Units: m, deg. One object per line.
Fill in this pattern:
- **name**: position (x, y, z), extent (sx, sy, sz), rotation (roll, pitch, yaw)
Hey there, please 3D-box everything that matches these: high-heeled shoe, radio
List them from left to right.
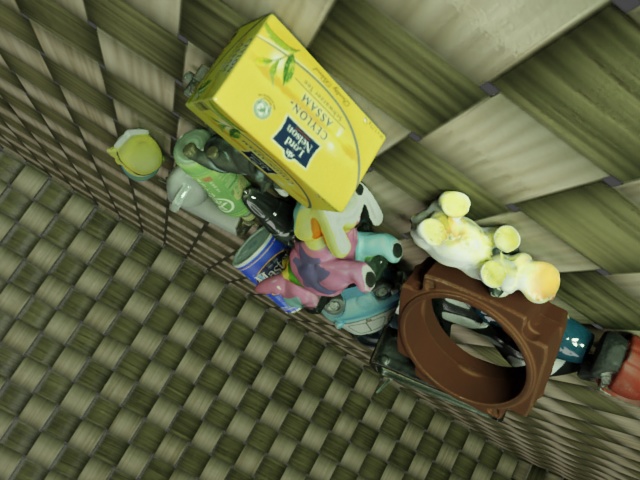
- **radio**: position (0.201, 0.220, 0.889), extent (0.230, 0.073, 0.131), rotation (17, 163, 20)
- **high-heeled shoe**: position (0.288, 0.120, 0.808), extent (0.249, 0.086, 0.145), rotation (8, 128, 13)

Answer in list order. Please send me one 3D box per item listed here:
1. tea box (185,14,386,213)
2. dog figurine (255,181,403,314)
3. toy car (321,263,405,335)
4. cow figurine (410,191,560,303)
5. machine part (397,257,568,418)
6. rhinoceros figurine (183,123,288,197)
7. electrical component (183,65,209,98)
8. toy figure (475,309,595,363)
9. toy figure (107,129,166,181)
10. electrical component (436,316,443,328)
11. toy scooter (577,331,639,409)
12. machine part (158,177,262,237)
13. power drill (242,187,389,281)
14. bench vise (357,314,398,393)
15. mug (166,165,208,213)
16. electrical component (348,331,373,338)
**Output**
- **tea box**: position (-0.027, -0.112, 0.511), extent (0.169, 0.098, 0.068), rotation (38, 165, -34)
- **dog figurine**: position (-0.014, 0.016, 0.741), extent (0.219, 0.108, 0.191), rotation (-15, 115, 44)
- **toy car**: position (0.077, 0.108, 0.930), extent (0.162, 0.109, 0.102), rotation (-15, 107, 18)
- **cow figurine**: position (0.179, 0.017, 0.605), extent (0.167, 0.068, 0.098), rotation (34, 171, -3)
- **machine part**: position (0.205, 0.125, 0.713), extent (0.202, 0.087, 0.200), rotation (22, 133, 30)
- **rhinoceros figurine**: position (-0.097, -0.108, 0.713), extent (0.191, 0.073, 0.112), rotation (17, 160, 43)
- **electrical component**: position (-0.111, -0.159, 0.620), extent (0.102, 0.045, 0.078), rotation (36, 163, -22)
- **toy figure**: position (0.289, 0.117, 0.737), extent (0.155, 0.064, 0.057), rotation (24, 172, 33)
- **toy figure**: position (-0.341, -0.156, 1.025), extent (0.089, 0.082, 0.180), rotation (36, 164, -8)
- **electrical component**: position (0.205, 0.128, 0.918), extent (0.048, 0.075, 0.119), rotation (25, 147, 10)
- **toy scooter**: position (0.412, 0.177, 0.683), extent (0.135, 0.075, 0.183), rotation (24, 168, 24)
- **machine part**: position (-0.213, -0.074, 1.063), extent (0.243, 0.079, 0.079), rotation (25, 165, 13)
- **power drill**: position (-0.002, -0.003, 0.881), extent (0.208, 0.086, 0.231), rotation (11, 158, 43)
- **bench vise**: position (0.158, 0.215, 1.150), extent (0.224, 0.129, 0.240), rotation (25, 135, 51)
- **mug**: position (-0.231, -0.104, 0.948), extent (0.081, 0.109, 0.107), rotation (37, 151, -9)
- **electrical component**: position (0.070, 0.123, 1.056), extent (0.134, 0.058, 0.114), rotation (48, 151, 41)
